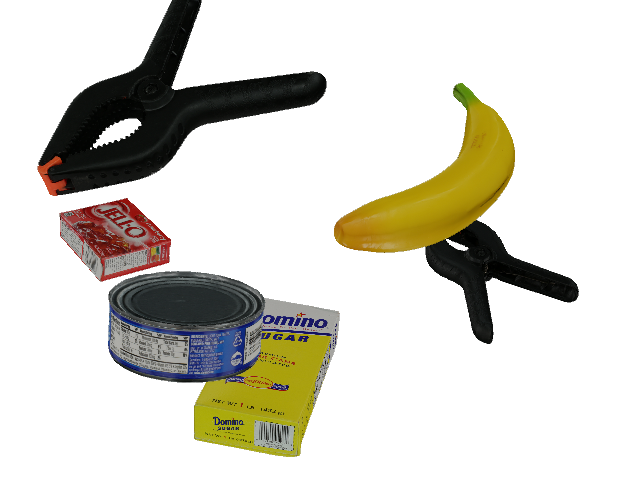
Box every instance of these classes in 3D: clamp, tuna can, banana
[{"bbox_3d":[0.168,0.025,1.052,0.120,0.039,0.171,-12,47,-23],"label":"clamp"},{"bbox_3d":[-0.074,0.047,0.589,0.086,0.034,0.086,5,17,-2],"label":"tuna can"},{"bbox_3d":[-0.110,-0.098,0.783,0.165,0.209,0.036,33,-25,28],"label":"clamp"},{"bbox_3d":[0.080,-0.038,0.687,0.070,0.037,0.197,22,41,18],"label":"banana"}]

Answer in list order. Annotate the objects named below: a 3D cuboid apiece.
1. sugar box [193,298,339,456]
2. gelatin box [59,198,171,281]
[{"bbox_3d":[-0.044,0.117,0.959,0.093,0.048,0.176,9,32,8],"label":"sugar box"},{"bbox_3d":[-0.194,-0.003,1.006,0.073,0.030,0.089,-15,39,-34],"label":"gelatin box"}]
